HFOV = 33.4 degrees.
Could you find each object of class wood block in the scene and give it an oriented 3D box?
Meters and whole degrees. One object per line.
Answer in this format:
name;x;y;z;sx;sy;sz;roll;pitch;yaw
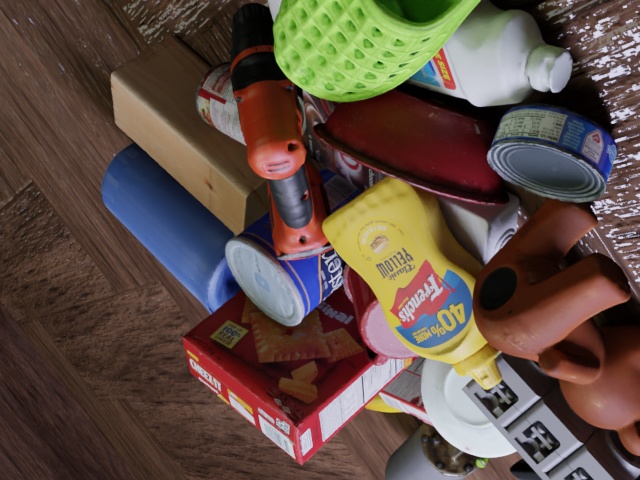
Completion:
wood block;-0.119;-0.110;1.131;0.206;0.090;0.091;42;153;18

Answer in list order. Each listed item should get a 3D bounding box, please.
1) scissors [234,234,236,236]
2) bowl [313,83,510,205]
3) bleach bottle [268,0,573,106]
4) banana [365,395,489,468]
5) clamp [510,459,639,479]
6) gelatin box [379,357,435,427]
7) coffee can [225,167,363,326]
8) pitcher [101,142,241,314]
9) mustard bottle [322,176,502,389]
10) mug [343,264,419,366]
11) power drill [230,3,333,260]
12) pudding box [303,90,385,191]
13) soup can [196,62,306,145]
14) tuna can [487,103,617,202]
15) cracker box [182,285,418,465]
scissors;-0.015;0.041;1.178;0.201;0.096;0.016;49;157;-19
bowl;0.079;-0.082;0.818;0.162;0.161;0.055;31;109;35
bleach bottle;0.069;-0.162;0.780;0.251;0.068;0.102;26;143;37
banana;0.125;0.179;1.137;0.198;0.069;0.037;16;135;54
clamp;0.251;0.224;1.037;0.210;0.036;0.164;34;152;38
gelatin box;0.115;0.151;1.117;0.089;0.073;0.030;17;150;48
coffee can;-0.007;0.001;1.035;0.103;0.140;0.103;38;153;24
pitcher;-0.149;-0.029;1.264;0.243;0.149;0.145;37;178;32
mustard bottle;0.090;0.039;0.878;0.096;0.058;0.191;-34;90;32
mug;0.067;0.064;0.976;0.081;0.093;0.117;-99;29;-58
power drill;-0.035;-0.087;0.918;0.187;0.057;0.184;73;-173;-52
pudding box;0.029;-0.103;0.952;0.090;0.039;0.113;36;151;32
soup can;-0.066;-0.127;1.029;0.102;0.068;0.068;33;151;47
tuna can;0.164;-0.061;0.752;0.086;0.033;0.086;20;164;6
cracker box;-0.005;0.095;1.074;0.164;0.213;0.072;34;149;30
